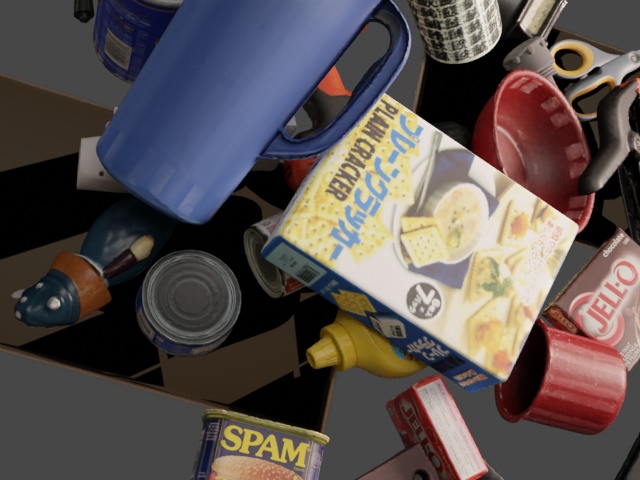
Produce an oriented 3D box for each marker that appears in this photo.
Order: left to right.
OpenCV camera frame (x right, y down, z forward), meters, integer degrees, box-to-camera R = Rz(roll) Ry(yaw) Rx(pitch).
[{"bbox_3d":[-0.220,-0.255,0.986,0.020,0.020,0.121,-1,69,-16],"label":"marker"}]

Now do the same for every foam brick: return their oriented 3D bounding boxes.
[{"bbox_3d":[0.057,0.207,0.862,0.078,0.051,0.053,-27,78,-24],"label":"foam brick"}]

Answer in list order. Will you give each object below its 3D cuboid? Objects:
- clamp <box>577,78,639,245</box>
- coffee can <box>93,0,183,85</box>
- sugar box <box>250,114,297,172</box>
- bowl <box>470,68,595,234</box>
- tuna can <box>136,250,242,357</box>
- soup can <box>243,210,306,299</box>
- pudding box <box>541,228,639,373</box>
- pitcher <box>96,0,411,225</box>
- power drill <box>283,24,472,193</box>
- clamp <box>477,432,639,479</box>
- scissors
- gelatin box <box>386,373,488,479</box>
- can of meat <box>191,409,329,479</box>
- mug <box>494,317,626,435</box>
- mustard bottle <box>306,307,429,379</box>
[{"bbox_3d":[0.300,-0.078,1.041,0.120,0.039,0.171,48,51,-35],"label":"clamp"},{"bbox_3d":[-0.140,-0.210,0.923,0.102,0.140,0.103,6,68,-14],"label":"coffee can"},{"bbox_3d":[-0.062,-0.159,0.952,0.048,0.093,0.176,-1,69,-16],"label":"sugar box"},{"bbox_3d":[0.189,-0.074,0.989,0.161,0.055,0.162,18,63,-41],"label":"bowl"},{"bbox_3d":[-0.109,0.052,0.887,0.086,0.034,0.086,6,68,-14],"label":"tuna can"},{"bbox_3d":[-0.006,0.001,0.918,0.102,0.069,0.068,-24,77,-23],"label":"soup can"},{"bbox_3d":[0.274,0.059,0.989,0.090,0.039,0.113,44,64,5],"label":"pudding box"},{"bbox_3d":[-0.056,-0.128,0.823,0.144,0.149,0.243,28,102,-43],"label":"pitcher"},{"bbox_3d":[0.037,-0.139,0.991,0.184,0.057,0.188,-12,72,-20],"label":"power drill"},{"bbox_3d":[0.222,0.254,0.877,0.164,0.036,0.210,-15,80,2],"label":"clamp"},{"bbox_3d":[0.307,-0.197,1.113,0.096,0.016,0.201,47,65,1],"label":"scissors"},{"bbox_3d":[0.094,0.162,0.878,0.030,0.073,0.089,-21,76,-22],"label":"gelatin box"},{"bbox_3d":[-0.051,0.187,0.838,0.102,0.057,0.084,15,68,-9],"label":"can of meat"},{"bbox_3d":[0.207,0.114,0.930,0.081,0.093,0.117,16,29,-14],"label":"mug"},{"bbox_3d":[0.074,0.066,0.919,0.191,0.058,0.096,-22,81,-23],"label":"mustard bottle"}]
